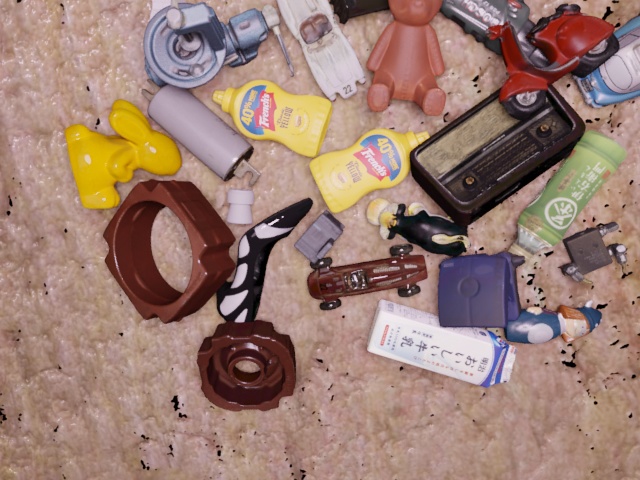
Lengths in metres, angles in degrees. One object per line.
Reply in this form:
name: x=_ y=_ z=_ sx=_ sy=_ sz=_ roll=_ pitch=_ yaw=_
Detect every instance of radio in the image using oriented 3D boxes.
radio: x=0.260 y=-0.132 z=0.797 sx=0.229 sy=0.073 sz=0.131 roll=-35 pitch=71 yaw=2

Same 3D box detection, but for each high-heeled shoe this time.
high-heeled shoe: x=-0.084 y=0.046 z=0.902 sx=0.249 sy=0.086 sz=0.145 roll=-33 pitch=95 yaw=16

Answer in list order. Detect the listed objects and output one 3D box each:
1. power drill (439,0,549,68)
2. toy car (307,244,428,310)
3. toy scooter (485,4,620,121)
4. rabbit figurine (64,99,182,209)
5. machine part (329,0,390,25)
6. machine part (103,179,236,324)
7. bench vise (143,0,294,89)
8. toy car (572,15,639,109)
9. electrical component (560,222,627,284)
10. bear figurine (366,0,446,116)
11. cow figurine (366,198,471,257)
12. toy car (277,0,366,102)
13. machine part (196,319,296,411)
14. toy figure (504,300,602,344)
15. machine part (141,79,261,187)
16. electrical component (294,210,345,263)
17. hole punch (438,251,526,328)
power drill: x=0.300 y=-0.378 z=0.792 sx=0.232 sy=0.086 sz=0.207 roll=27 pitch=108 yaw=4
toy car: x=0.077 y=0.063 z=0.896 sx=0.202 sy=0.053 sz=0.089 roll=-9 pitch=95 yaw=10
toy scooter: x=0.308 y=-0.264 z=0.742 sx=0.184 sy=0.075 sz=0.135 roll=-35 pitch=83 yaw=0
rabbit figurine: x=-0.319 y=-0.146 z=0.889 sx=0.173 sy=0.122 sz=0.162 roll=-6 pitch=117 yaw=-14
machine part: x=0.085 y=-0.370 z=0.820 sx=0.139 sy=0.039 sz=0.084 roll=-18 pitch=101 yaw=-15
machine part: x=-0.247 y=0.016 z=0.883 sx=0.201 sy=0.087 sz=0.201 roll=-46 pitch=75 yaw=25
bench vise: x=-0.160 y=-0.291 z=0.771 sx=0.224 sy=0.240 sz=0.128 roll=-12 pitch=95 yaw=-1
toy car: x=0.457 y=-0.262 z=0.771 sx=0.162 sy=0.103 sz=0.109 roll=-27 pitch=93 yaw=9
electrical component: x=0.430 y=0.023 z=0.846 sx=0.102 sy=0.045 sz=0.078 roll=-19 pitch=97 yaw=10
bear figurine: x=0.135 y=-0.294 z=0.775 sx=0.120 sy=0.132 sz=0.195 roll=7 pitch=127 yaw=-1
cow figurine: x=0.152 y=-0.019 z=0.851 sx=0.167 sy=0.098 sz=0.068 roll=14 pitch=106 yaw=5
toy car: x=0.001 y=-0.316 z=0.846 sx=0.073 sy=0.056 sz=0.201 roll=-28 pitch=93 yaw=11
machine part: x=-0.123 y=0.215 z=0.921 sx=0.179 sy=0.056 sz=0.179 roll=1 pitch=117 yaw=1
toy figure: x=0.377 y=0.137 z=0.866 sx=0.155 sy=0.064 sz=0.058 roll=-6 pitch=53 yaw=9
machine part: x=-0.195 y=-0.178 z=0.882 sx=0.243 sy=0.079 sz=0.079 roll=41 pitch=101 yaw=1
electrical component: x=-0.002 y=-0.003 z=0.862 sx=0.048 sy=0.119 sz=0.075 roll=41 pitch=104 yaw=0
hole punch: x=0.244 y=0.081 z=0.838 sx=0.142 sy=0.092 sz=0.115 roll=-7 pitch=95 yaw=38
